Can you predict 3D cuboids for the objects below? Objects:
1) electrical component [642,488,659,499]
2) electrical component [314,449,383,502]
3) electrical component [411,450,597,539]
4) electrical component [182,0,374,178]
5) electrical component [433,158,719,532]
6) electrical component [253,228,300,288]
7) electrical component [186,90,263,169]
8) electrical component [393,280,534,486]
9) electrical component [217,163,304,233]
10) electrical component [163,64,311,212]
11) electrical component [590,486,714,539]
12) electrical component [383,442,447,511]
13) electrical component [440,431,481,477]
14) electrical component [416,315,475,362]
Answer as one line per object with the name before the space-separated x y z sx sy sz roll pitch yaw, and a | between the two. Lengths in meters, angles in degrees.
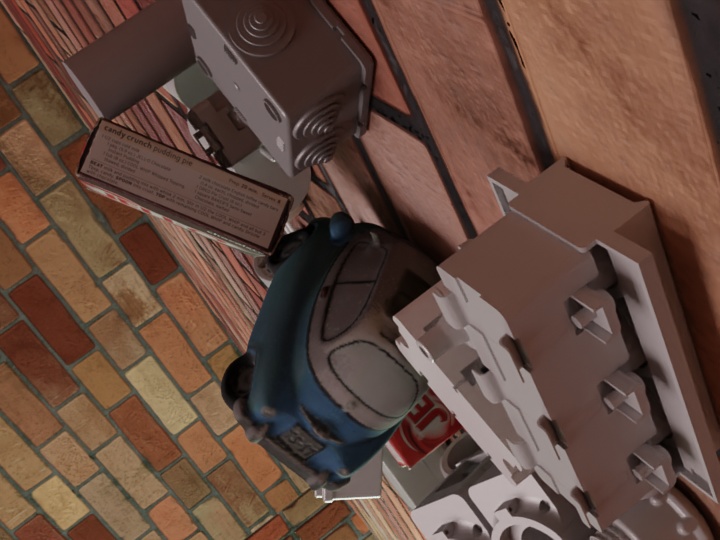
electrical component | 0.116 0.081 0.457 0.035 0.035 0.061 48 171 26
electrical component | -0.013 0.115 0.886 0.108 0.056 0.108 -101 11 -59
electrical component | 0.120 0.177 0.557 0.186 0.060 0.105 53 141 1
electrical component | -0.041 -0.100 0.514 0.099 0.048 0.099 52 170 10
electrical component | 0.078 0.032 0.379 0.079 0.063 0.121 40 163 52
electrical component | -0.054 0.001 0.890 0.055 0.055 0.047 44 170 41
electrical component | -0.062 -0.089 0.606 0.042 0.064 0.081 56 170 -9
electrical component | 0.065 0.044 0.499 0.089 0.056 0.050 50 169 20
electrical component | -0.068 -0.054 0.796 0.079 0.044 0.077 57 169 -18
electrical component | -0.073 -0.089 0.685 0.074 0.052 0.138 40 163 52
electrical component | 0.125 0.127 0.487 0.048 0.062 0.048 51 169 13
electrical component | 0.055 0.176 0.961 0.096 0.061 0.062 54 170 -3
electrical component | 0.109 0.157 0.685 0.073 0.052 0.138 58 169 -23
electrical component | 0.051 0.016 0.455 0.035 0.061 0.035 50 169 14
